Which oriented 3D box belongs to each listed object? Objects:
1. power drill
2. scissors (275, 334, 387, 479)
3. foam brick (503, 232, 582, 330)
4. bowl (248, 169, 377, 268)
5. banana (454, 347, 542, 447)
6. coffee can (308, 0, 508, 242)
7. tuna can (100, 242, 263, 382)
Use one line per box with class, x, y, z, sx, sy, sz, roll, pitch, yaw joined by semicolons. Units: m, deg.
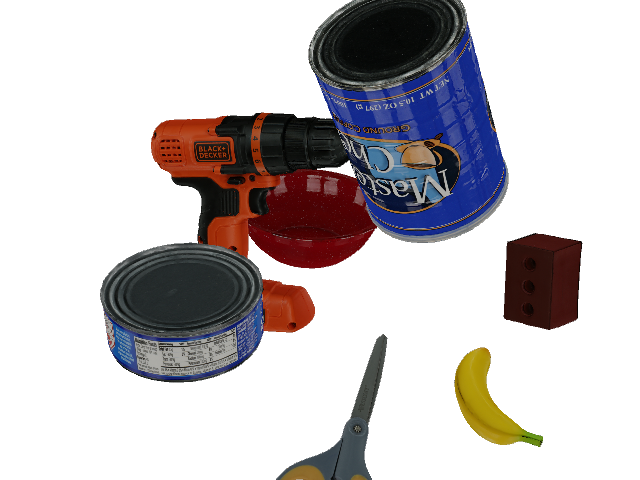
power drill;-0.050;-0.017;0.918;0.185;0.188;0.057;2;17;23
scissors;0.008;0.152;0.825;0.096;0.201;0.016;8;-39;-9
foam brick;0.207;0.038;0.996;0.053;0.078;0.051;12;20;41
bowl;-0.013;-0.017;1.110;0.162;0.055;0.162;3;29;-2
banana;0.189;0.180;1.228;0.069;0.037;0.198;10;24;-15
coffee can;0.062;-0.082;0.709;0.103;0.102;0.140;0;-42;24
tuna can;-0.073;0.038;0.571;0.086;0.034;0.086;-1;32;0
